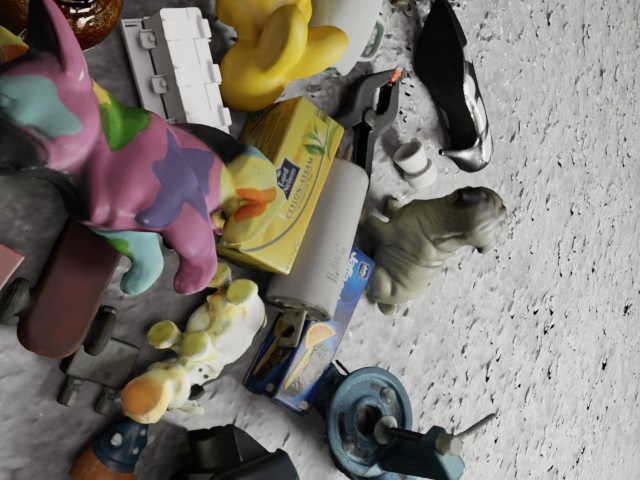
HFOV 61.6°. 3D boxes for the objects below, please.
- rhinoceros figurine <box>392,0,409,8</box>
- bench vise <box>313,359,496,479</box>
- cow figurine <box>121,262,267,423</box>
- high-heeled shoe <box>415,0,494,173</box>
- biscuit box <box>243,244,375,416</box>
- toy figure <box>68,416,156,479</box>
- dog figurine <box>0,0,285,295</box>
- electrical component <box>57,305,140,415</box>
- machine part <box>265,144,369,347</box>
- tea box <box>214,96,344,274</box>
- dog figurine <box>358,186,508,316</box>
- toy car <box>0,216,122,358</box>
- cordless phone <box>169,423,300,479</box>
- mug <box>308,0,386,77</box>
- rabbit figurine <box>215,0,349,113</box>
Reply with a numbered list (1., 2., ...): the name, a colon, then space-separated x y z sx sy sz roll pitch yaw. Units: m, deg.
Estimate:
1. rhinoceros figurine: 0.080 -0.368 0.672 0.190 0.073 0.112 5 91 -41
2. bench vise: 0.081 0.236 0.613 0.129 0.241 0.223 -28 95 -32
3. cow figurine: -0.119 0.113 0.533 0.167 0.068 0.098 -52 147 -25
4. high-heeled shoe: 0.216 -0.222 0.797 0.145 0.086 0.248 -12 105 -43
5. biscuit box: -0.009 0.096 0.631 0.062 0.059 0.202 39 68 -35
6. toy figure: -0.201 0.229 0.476 0.058 0.064 0.154 19 72 -2
7. dog figurine: -0.137 -0.072 0.397 0.191 0.109 0.219 -50 127 -36
8. electrical component: -0.199 0.110 0.494 0.063 0.021 0.094 31 72 -38
9. machine part: -0.001 -0.002 0.587 0.079 0.079 0.243 34 63 -37
10. tea box: -0.053 -0.056 0.561 0.068 0.098 0.169 32 74 -37
11. dog figurine: 0.138 0.019 0.668 0.121 0.191 0.172 -24 109 -37
12. toy car: -0.197 0.002 0.467 0.089 0.053 0.202 27 69 -29
13. cordless phone: -0.110 0.270 0.487 0.088 0.146 0.184 40 53 -15
14. mug: 0.028 -0.247 0.638 0.109 0.081 0.107 20 91 -46
15. rabbit figurine: -0.050 -0.210 0.537 0.122 0.163 0.173 -3 112 -52
